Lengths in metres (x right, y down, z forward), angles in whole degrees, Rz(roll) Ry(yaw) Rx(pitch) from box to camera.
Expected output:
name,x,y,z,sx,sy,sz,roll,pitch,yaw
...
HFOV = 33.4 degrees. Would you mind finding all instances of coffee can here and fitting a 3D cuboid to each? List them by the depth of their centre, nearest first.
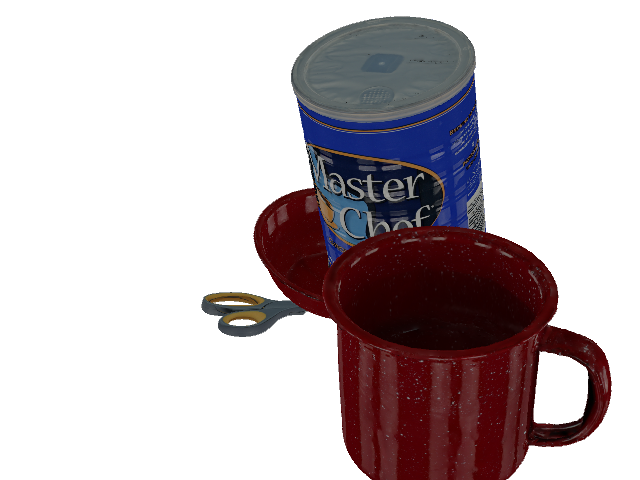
name,x,y,z,sx,sy,sz,roll,pitch,yaw
coffee can,0.044,-0.046,0.632,0.103,0.140,0.103,-7,39,6

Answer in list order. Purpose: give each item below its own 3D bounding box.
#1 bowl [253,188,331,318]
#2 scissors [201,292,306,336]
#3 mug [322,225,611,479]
name,x,y,z,sx,sy,sz,roll,pitch,yaw
bowl,0.016,0.022,0.978,0.162,0.055,0.162,6,40,-6
scissors,-0.033,0.084,1.197,0.201,0.016,0.096,4,24,-5
mug,0.060,0.054,0.440,0.117,0.081,0.093,9,33,18
